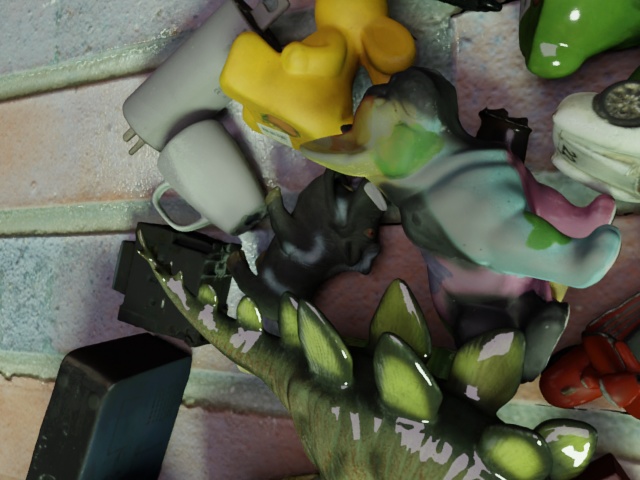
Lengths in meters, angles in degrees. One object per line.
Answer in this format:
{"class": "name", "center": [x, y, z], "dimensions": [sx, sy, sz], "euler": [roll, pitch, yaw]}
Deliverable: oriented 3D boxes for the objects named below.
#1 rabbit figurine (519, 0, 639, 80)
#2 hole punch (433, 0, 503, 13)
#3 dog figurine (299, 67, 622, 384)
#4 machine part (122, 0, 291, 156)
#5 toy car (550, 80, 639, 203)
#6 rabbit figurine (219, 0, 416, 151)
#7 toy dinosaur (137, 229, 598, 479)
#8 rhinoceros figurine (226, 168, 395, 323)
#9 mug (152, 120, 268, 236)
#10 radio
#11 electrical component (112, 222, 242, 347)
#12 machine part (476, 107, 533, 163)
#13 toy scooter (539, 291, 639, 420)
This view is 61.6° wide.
{"class": "rabbit figurine", "center": [0.238, -0.168, 0.374], "dimensions": [0.170, 0.121, 0.159], "euler": [6, 74, 7]}
{"class": "hole punch", "center": [0.094, -0.253, 0.438], "dimensions": [0.142, 0.116, 0.092], "euler": [20, 101, 11]}
{"class": "dog figurine", "center": [0.088, -0.016, 0.399], "dimensions": [0.219, 0.108, 0.191], "euler": [28, 125, 18]}
{"class": "machine part", "center": [-0.125, -0.170, 0.569], "dimensions": [0.243, 0.079, 0.079], "euler": [-35, 73, 18]}
{"class": "toy car", "center": [0.243, -0.039, 0.336], "dimensions": [0.202, 0.073, 0.056], "euler": [34, 80, 33]}
{"class": "rabbit figurine", "center": [0.013, -0.169, 0.488], "dimensions": [0.163, 0.121, 0.173], "euler": [22, 78, 22]}
{"class": "toy dinosaur", "center": [0.042, 0.129, 0.379], "dimensions": [0.472, 0.105, 0.198], "euler": [20, 116, 20]}
{"class": "rhinoceros figurine", "center": [-0.001, -0.002, 0.502], "dimensions": [0.190, 0.073, 0.112], "euler": [-48, 68, 15]}
{"class": "mug", "center": [-0.112, -0.050, 0.549], "dimensions": [0.109, 0.080, 0.107], "euler": [-40, 78, -7]}
{"class": "radio", "center": [-0.226, 0.221, 0.562], "dimensions": [0.073, 0.131, 0.229], "euler": [19, 95, 23]}
{"class": "electrical component", "center": [-0.162, 0.043, 0.585], "dimensions": [0.134, 0.058, 0.114], "euler": [12, 90, 25]}
{"class": "machine part", "center": [0.143, -0.040, 0.452], "dimensions": [0.084, 0.039, 0.138], "euler": [16, 107, 33]}
{"class": "toy scooter", "center": [0.231, 0.068, 0.355], "dimensions": [0.184, 0.135, 0.075], "euler": [-35, 73, 18]}
